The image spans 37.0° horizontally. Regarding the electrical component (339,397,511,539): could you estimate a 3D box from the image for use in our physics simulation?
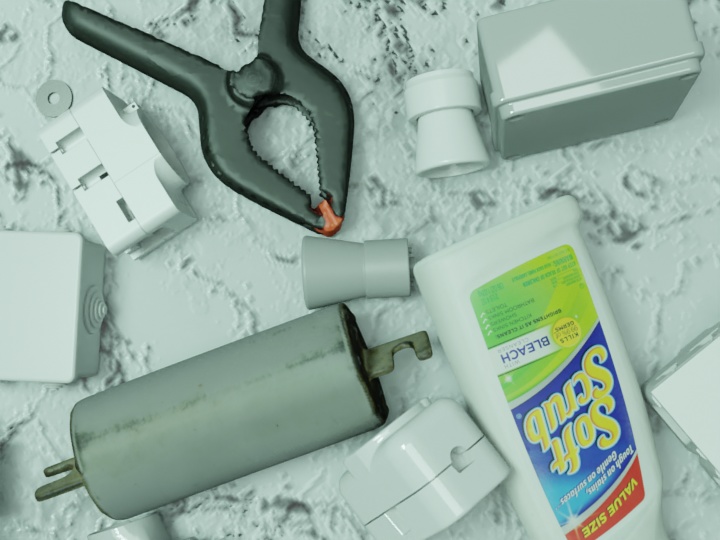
[{"bbox_3d":[0.031,0.112,0.593,0.054,0.095,0.059,-33,81,-33],"label":"electrical component"}]

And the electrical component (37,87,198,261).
[{"bbox_3d":[-0.142,-0.060,0.651,0.056,0.050,0.089,-33,83,4],"label":"electrical component"}]

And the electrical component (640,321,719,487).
[{"bbox_3d":[0.238,0.096,0.586,0.089,0.062,0.150,-40,82,3],"label":"electrical component"}]

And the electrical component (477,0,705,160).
[{"bbox_3d":[0.122,-0.109,0.594,0.109,0.109,0.056,-13,82,6],"label":"electrical component"}]

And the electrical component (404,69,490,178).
[{"bbox_3d":[0.051,-0.085,0.632,0.045,0.045,0.055,-9,84,6],"label":"electrical component"}]

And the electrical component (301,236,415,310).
[{"bbox_3d":[0.000,0.000,0.635,0.065,0.044,0.044,-3,85,2],"label":"electrical component"}]

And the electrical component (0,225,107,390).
[{"bbox_3d":[-0.204,0.022,0.654,0.100,0.048,0.099,2,86,7],"label":"electrical component"}]

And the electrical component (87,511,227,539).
[{"bbox_3d":[-0.112,0.181,0.633,0.079,0.043,0.077,-19,84,5],"label":"electrical component"}]
